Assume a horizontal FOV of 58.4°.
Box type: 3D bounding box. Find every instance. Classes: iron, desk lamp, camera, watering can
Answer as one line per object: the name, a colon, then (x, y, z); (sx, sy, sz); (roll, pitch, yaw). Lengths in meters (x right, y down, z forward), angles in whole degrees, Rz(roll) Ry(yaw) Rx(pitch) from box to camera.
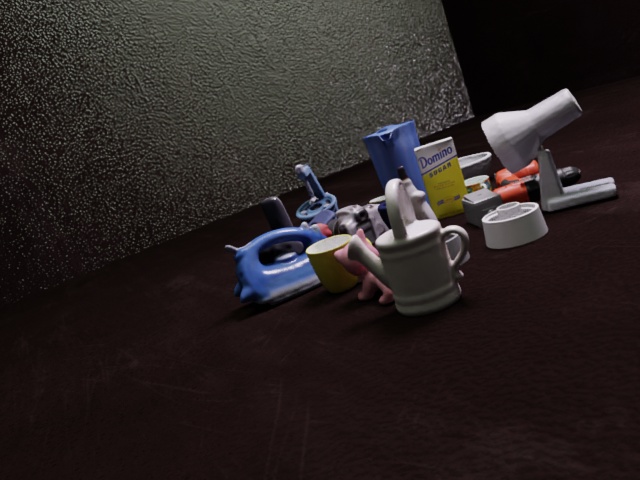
iron: (-0.064, 0.035, 1.179); (0.259, 0.141, 0.118); (-23, 11, -16)
desk lamp: (0.437, -0.168, 1.103); (0.202, 0.214, 0.118); (-14, 12, 26)
camera: (0.079, -0.036, 1.387); (0.143, 0.101, 0.136); (-28, 14, -36)
watering can: (0.125, 0.007, 0.843); (0.173, 0.194, 0.101); (-19, 11, 3)

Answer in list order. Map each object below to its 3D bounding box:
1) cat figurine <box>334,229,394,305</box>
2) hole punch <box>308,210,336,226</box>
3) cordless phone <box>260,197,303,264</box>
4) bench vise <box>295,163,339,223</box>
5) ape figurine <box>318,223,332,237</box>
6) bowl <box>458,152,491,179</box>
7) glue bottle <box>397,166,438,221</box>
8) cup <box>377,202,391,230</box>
cat figurine: (0.084, 0.040, 0.958); (0.067, 0.118, 0.127); (-26, 13, -30)
hole punch: (-0.002, -0.021, 1.485); (0.101, 0.091, 0.108); (-24, 12, -21)
cordless phone: (-0.118, -0.005, 1.357); (0.147, 0.185, 0.094); (-15, 12, 21)
bench vise: (-0.017, -0.115, 1.630); (0.121, 0.220, 0.207); (-19, 11, 3)
ape figurine: (0.012, 0.005, 1.327); (0.076, 0.092, 0.077); (-22, 11, -11)
bowl: (0.409, -0.187, 1.619); (0.167, 0.075, 0.167); (-19, 11, 4)
glue bottle: (0.187, -0.065, 1.146); (0.078, 0.173, 0.037); (-11, 14, 37)
cup: (0.178, -0.041, 1.250); (0.091, 0.095, 0.118); (-15, 12, 24)
